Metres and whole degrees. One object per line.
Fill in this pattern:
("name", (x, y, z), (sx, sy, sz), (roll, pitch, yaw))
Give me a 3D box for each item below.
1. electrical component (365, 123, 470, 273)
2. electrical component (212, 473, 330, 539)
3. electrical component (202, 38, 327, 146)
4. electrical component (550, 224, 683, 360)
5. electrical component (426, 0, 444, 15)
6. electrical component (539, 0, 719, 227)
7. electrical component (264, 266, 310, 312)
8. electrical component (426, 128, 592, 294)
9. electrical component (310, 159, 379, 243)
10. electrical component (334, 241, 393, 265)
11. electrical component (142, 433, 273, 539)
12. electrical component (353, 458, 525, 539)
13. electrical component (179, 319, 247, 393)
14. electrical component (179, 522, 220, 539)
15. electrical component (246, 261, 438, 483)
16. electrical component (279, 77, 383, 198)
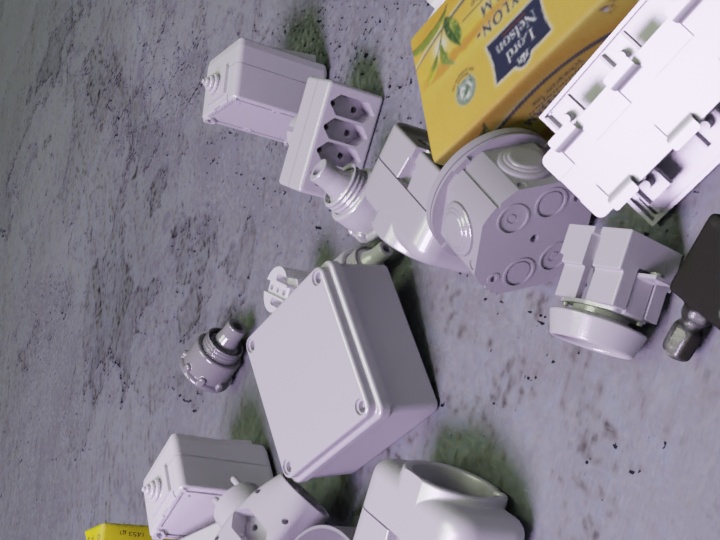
("electrical component", (0.045, -0.042, 0.659), (0.059, 0.054, 0.095), (-64, 33, 21))
("electrical component", (-0.072, 0.168, 0.717), (0.077, 0.043, 0.079), (-48, 47, -4))
("electrical component", (-0.082, -0.148, 0.867), (0.062, 0.096, 0.061), (-18, 64, 56))
("electrical component", (0.121, 0.011, 0.524), (0.066, 0.048, 0.055), (11, 80, 59))
("electrical component", (0.066, -0.185, 0.688), (0.079, 0.044, 0.077), (-57, 36, 30))
("electrical component", (0.143, -0.083, 0.492), (0.078, 0.063, 0.121), (46, 127, 8))
("electrical component", (-0.042, 0.018, 0.787), (0.040, 0.046, 0.040), (-26, 58, 52))
("electrical component", (0.080, -0.031, 0.573), (0.080, 0.080, 0.051), (-61, 39, 24))
("electrical component", (-0.005, -0.051, 0.732), (0.048, 0.062, 0.048), (-42, 28, 28))
("electrical component", (0.000, 0.000, 0.737), (0.061, 0.035, 0.035), (-39, 47, 42))
("electrical component", (-0.120, 0.163, 0.810), (0.061, 0.096, 0.061), (-57, 35, 30))
("electrical component", (0.043, 0.142, 0.592), (0.095, 0.054, 0.059), (25, 100, 59))
("electrical component", (-0.118, 0.068, 0.896), (0.062, 0.048, 0.048), (-52, 38, 25))
("electrical component", (-0.092, 0.229, 0.763), (0.100, 0.048, 0.099), (-29, 52, 26))
("electrical component", (-0.015, 0.066, 0.698), (0.109, 0.056, 0.108), (-45, 55, 42))
("electrical component", (-0.031, -0.100, 0.812), (0.076, 0.047, 0.083), (26, 101, 58))
